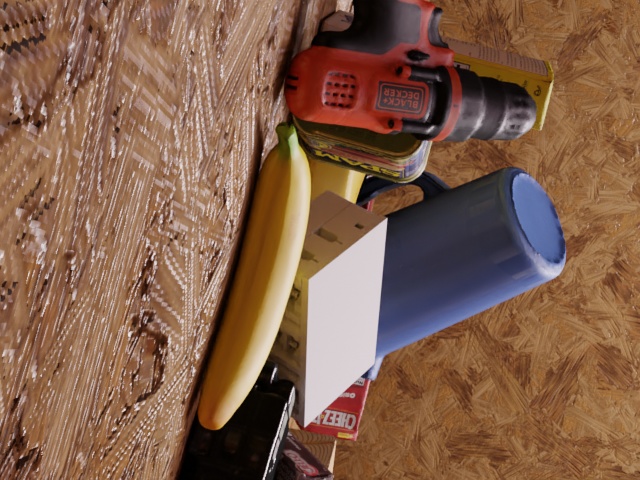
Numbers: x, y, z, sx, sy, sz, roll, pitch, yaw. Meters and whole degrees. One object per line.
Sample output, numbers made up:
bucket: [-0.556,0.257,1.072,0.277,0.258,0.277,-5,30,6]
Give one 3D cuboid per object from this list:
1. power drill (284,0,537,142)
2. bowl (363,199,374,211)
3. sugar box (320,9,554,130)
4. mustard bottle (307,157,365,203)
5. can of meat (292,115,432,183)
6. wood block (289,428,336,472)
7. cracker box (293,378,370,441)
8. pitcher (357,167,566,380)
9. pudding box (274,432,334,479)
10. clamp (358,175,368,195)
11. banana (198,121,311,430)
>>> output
power drill: [0.074,-0.158,0.690,0.057,0.184,0.188,23,-72,61]
bowl: [0.047,-0.099,1.231,0.162,0.055,0.162,16,89,-86]
sugar box: [0.088,-0.133,0.821,0.093,0.176,0.048,-61,163,-70]
mustard bottle: [-0.005,0.001,0.885,0.096,0.058,0.192,-86,-168,-83]
can of meat: [0.032,-0.085,0.782,0.084,0.102,0.057,55,51,-82]
wood block: [-0.043,0.311,1.142,0.090,0.091,0.206,-67,164,-64]
cracker box: [0.020,0.100,1.215,0.164,0.072,0.214,-146,-111,-76]
pitcher: [0.098,0.014,1.006,0.243,0.149,0.144,-26,-157,33]
pudding box: [-0.042,0.196,0.834,0.114,0.039,0.090,33,-73,57]
clamp: [0.034,-0.111,0.979,0.210,0.036,0.164,119,-26,-44]
banana: [-0.040,0.021,0.675,0.069,0.037,0.198,-7,112,-66]
